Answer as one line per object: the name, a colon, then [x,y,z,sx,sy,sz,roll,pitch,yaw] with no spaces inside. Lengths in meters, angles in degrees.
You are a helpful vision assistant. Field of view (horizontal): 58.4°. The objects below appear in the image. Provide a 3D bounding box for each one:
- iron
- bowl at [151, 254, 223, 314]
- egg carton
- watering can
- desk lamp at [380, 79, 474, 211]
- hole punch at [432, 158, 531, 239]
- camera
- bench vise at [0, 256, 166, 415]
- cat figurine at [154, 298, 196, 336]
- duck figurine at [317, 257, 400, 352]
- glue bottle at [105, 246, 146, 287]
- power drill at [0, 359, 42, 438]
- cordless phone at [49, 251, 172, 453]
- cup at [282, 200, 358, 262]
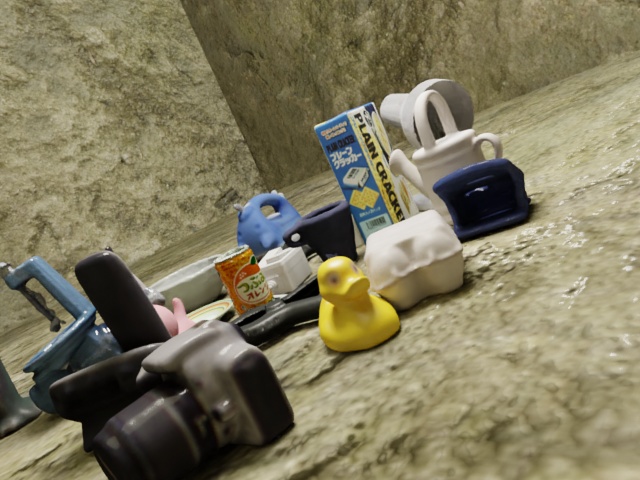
iron: [-0.110,-0.049,1.323,0.118,0.141,0.259,-19,11,28]
bowl: [-0.240,0.094,1.067,0.167,0.075,0.167,-24,10,5]
egg carton: [0.103,0.019,0.639,0.107,0.069,0.150,-23,10,9]
watering can: [0.182,-0.126,0.857,0.172,0.194,0.101,-21,10,22]
desk lamp: [0.186,-0.164,0.996,0.118,0.214,0.203,-27,10,-16]
hole punch: [0.211,-0.062,0.750,0.108,0.091,0.101,-19,11,28]
camera: [-0.118,0.134,0.465,0.137,0.101,0.142,-32,12,-37]
bench vise: [-0.333,0.104,0.799,0.208,0.220,0.121,-29,11,-27]
cat figurine: [-0.191,0.114,0.706,0.067,0.118,0.128,-21,10,17]
duck figurine: [0.025,0.058,0.573,0.078,0.086,0.104,-29,10,-23]
glue bottle: [-0.381,0.092,1.132,0.037,0.173,0.078,-19,11,28]
power drill: [-0.487,0.173,0.838,0.076,0.208,0.229,-27,10,-12]
cordless phone: [-0.221,0.110,0.596,0.147,0.185,0.094,-23,10,8]
cup: [0.008,0.003,0.886,0.118,0.095,0.091,-28,10,-19]
